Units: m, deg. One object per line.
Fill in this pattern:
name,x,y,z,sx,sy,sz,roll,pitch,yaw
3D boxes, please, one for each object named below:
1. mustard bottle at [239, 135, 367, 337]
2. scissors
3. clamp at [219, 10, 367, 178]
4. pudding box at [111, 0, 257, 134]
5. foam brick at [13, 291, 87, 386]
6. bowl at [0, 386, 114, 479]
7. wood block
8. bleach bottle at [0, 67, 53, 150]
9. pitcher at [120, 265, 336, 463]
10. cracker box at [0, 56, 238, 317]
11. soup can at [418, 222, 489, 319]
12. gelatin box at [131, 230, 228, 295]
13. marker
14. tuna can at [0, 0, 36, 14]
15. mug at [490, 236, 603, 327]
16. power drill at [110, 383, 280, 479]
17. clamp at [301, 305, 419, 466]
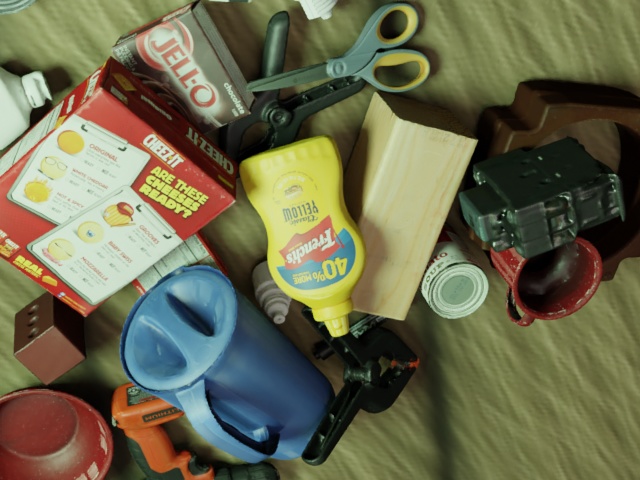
mustard bottle,-0.007,0.001,1.031,0.096,0.058,0.191,-16,98,7
scissors,0.023,-0.183,1.015,0.201,0.016,0.096,-1,104,-31
clamp,-0.048,-0.136,1.038,0.171,0.039,0.120,-44,118,5
pudding box,-0.124,-0.153,0.989,0.090,0.039,0.113,-20,117,23
foam brick,-0.273,0.097,1.078,0.053,0.078,0.051,-35,121,4
bowl,-0.303,0.213,1.141,0.162,0.055,0.162,-6,117,-11
wood block,0.071,-0.035,1.090,0.090,0.091,0.206,12,113,-19
bleach bottle,-0.369,-0.106,0.961,0.250,0.068,0.102,-20,121,-6
pitcher,-0.080,0.145,1.083,0.242,0.145,0.149,45,65,-48
cracker box,-0.208,-0.044,0.998,0.214,0.072,0.164,-36,121,24
soup can,0.131,0.030,1.131,0.068,0.102,0.068,-6,118,-11
gelatin box,-0.150,0.028,1.101,0.089,0.030,0.073,-31,118,2
marker,0.045,0.099,1.191,0.121,0.020,0.020,-32,119,3
tuna can,-0.279,-0.243,0.928,0.086,0.034,0.086,-6,117,-11
mug,0.217,0.031,1.067,0.093,0.081,0.117,10,113,-19
power drill,-0.146,0.235,1.191,0.184,0.057,0.187,-14,119,-7
clamp,0.041,0.153,1.141,0.209,0.036,0.164,10,84,-55
